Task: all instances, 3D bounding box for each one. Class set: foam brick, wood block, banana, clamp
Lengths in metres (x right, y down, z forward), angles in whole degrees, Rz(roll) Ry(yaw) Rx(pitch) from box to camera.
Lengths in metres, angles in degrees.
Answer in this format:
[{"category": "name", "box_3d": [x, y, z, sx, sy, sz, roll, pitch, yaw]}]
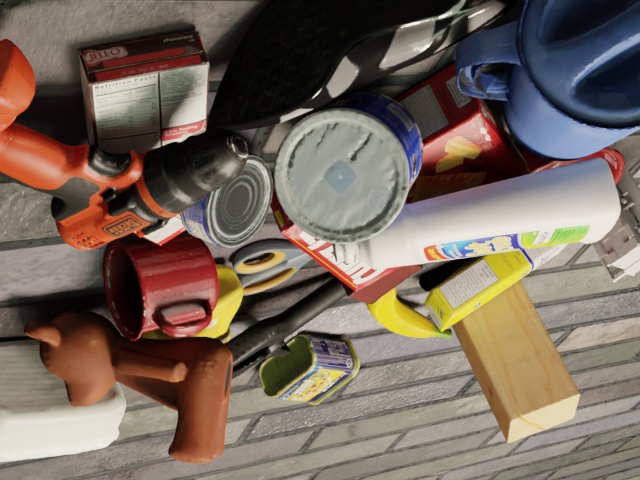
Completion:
[{"category": "foam brick", "box_3d": [0.062, 0.026, 1.167, 0.078, 0.053, 0.051, -39, 149, 25]}, {"category": "wood block", "box_3d": [0.228, 0.129, 1.306, 0.090, 0.206, 0.091, -20, 151, -4]}, {"category": "banana", "box_3d": [0.094, 0.083, 1.299, 0.070, 0.037, 0.197, -13, 154, 25]}, {"category": "clamp", "box_3d": [-0.051, 0.103, 1.183, 0.165, 0.036, 0.209, -46, 166, 31]}, {"category": "clamp", "box_3d": [0.165, 0.003, 1.212, 0.172, 0.039, 0.120, -38, 165, 18]}]

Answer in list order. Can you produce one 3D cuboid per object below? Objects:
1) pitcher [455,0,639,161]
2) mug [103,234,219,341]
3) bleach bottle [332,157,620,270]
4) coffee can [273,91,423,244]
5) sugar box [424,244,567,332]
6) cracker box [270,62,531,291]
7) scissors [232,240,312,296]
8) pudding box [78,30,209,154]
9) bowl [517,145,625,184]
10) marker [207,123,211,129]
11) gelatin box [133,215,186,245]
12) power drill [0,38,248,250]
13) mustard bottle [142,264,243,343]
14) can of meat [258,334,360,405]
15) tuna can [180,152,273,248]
[{"category": "pitcher", "box_3d": [0.201, -0.133, 0.855, 0.145, 0.149, 0.243, -49, 174, -1]}, {"category": "mug", "box_3d": [-0.141, 0.047, 0.988, 0.081, 0.117, 0.093, -11, 130, -32]}, {"category": "bleach bottle", "box_3d": [0.135, -0.014, 0.965, 0.250, 0.068, 0.102, -11, 166, -4]}, {"category": "coffee can", "box_3d": [0.027, -0.062, 0.859, 0.103, 0.103, 0.140, -31, -174, 16]}, {"category": "sugar box", "box_3d": [0.208, 0.037, 1.250, 0.176, 0.048, 0.093, -30, 168, -9]}, {"category": "cracker box", "box_3d": [0.079, -0.050, 1.010, 0.214, 0.072, 0.164, -31, 146, 14]}, {"category": "scissors", "box_3d": [-0.007, 0.001, 1.110, 0.202, 0.016, 0.096, -29, 152, 11]}, {"category": "pudding box", "box_3d": [-0.131, -0.103, 0.806, 0.090, 0.039, 0.113, -12, 148, -15]}, {"category": "bowl", "box_3d": [0.238, -0.065, 1.133, 0.162, 0.055, 0.162, -18, 151, -10]}, {"category": "marker", "box_3d": [-0.059, -0.110, 0.867, 0.121, 0.020, 0.020, -36, 150, 23]}, {"category": "gelatin box", "box_3d": [-0.140, -0.036, 0.927, 0.073, 0.030, 0.089, -32, 149, 17]}, {"category": "power drill", "box_3d": [-0.169, -0.064, 0.754, 0.185, 0.057, 0.187, -24, 141, 32]}, {"category": "mustard bottle", "box_3d": [-0.141, 0.099, 1.137, 0.096, 0.058, 0.192, -17, 152, -23]}, {"category": "can of meat", "box_3d": [-0.015, 0.164, 1.350, 0.083, 0.057, 0.102, 13, 135, -46]}, {"category": "tuna can", "box_3d": [-0.079, -0.037, 0.917, 0.085, 0.034, 0.086, -30, 131, -43]}]
